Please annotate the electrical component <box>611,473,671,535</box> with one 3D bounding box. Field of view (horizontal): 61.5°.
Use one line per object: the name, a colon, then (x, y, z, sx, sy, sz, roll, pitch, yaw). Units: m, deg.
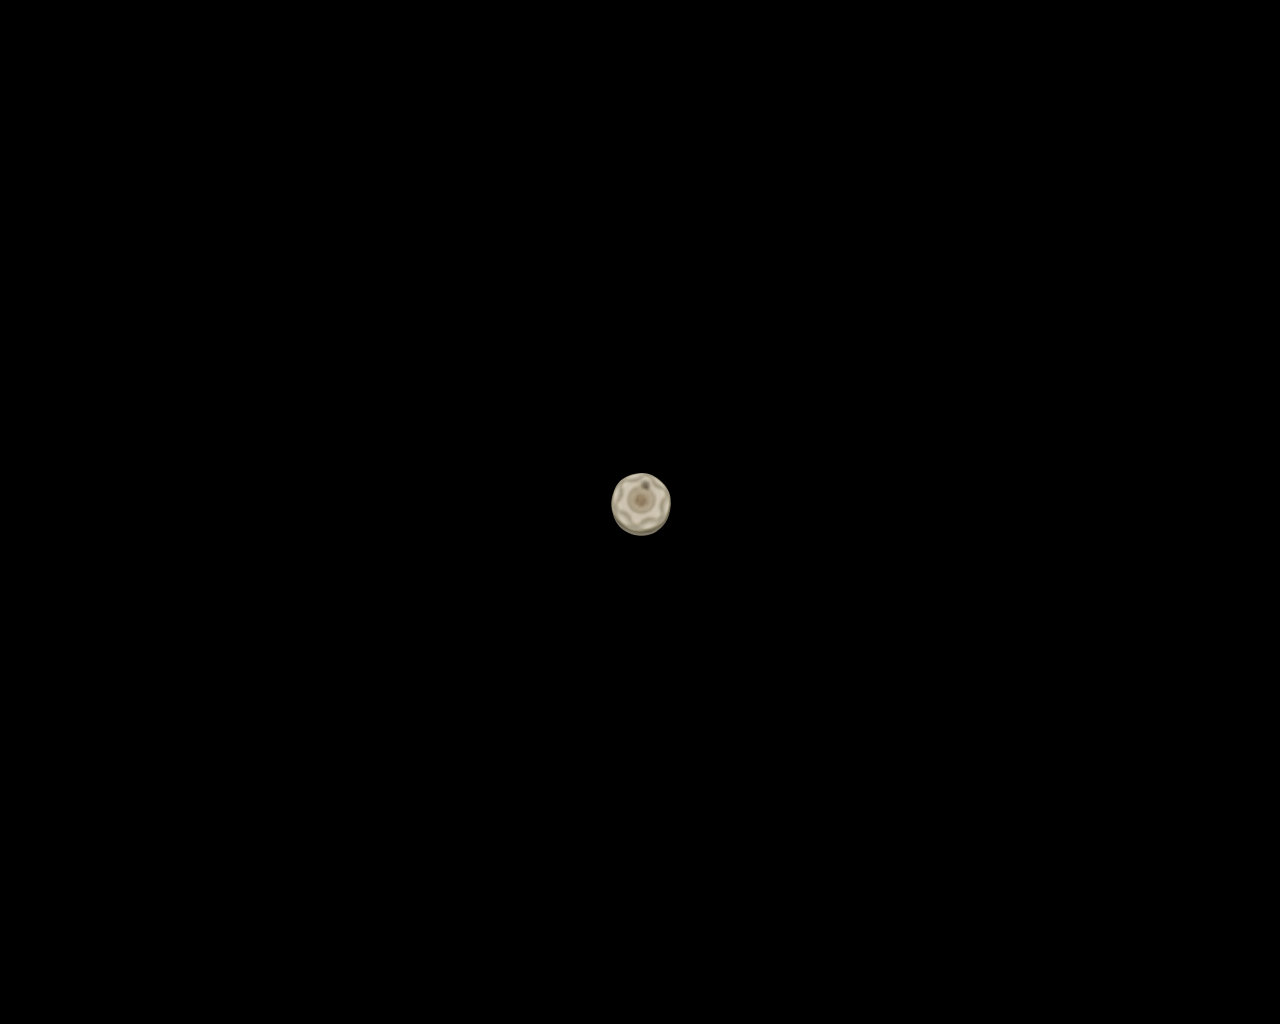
electrical component: (0.001, -0.003, 0.650, 0.035, 0.035, 0.061, 0, -9, 0)
